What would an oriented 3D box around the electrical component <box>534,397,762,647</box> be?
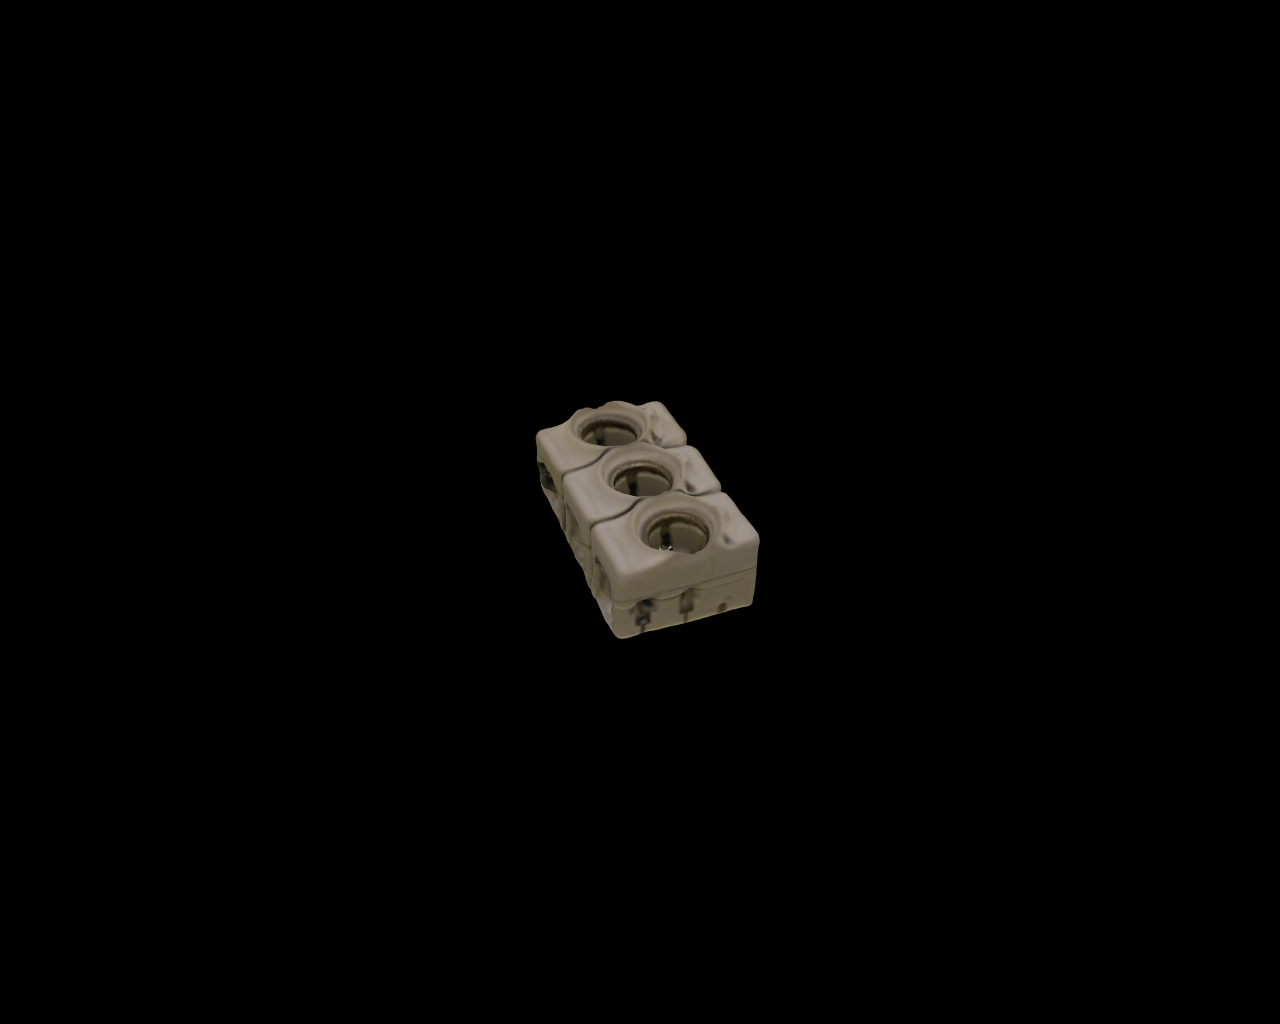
[{"bbox_3d":[0.001,-0.003,0.650,0.090,0.061,0.150,-14,42,-16],"label":"electrical component"}]
